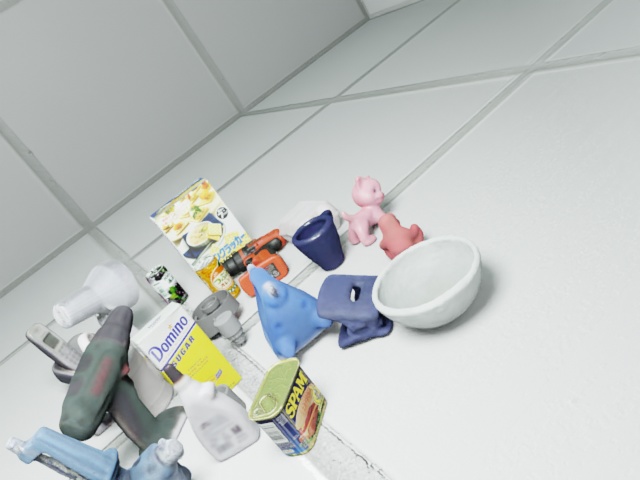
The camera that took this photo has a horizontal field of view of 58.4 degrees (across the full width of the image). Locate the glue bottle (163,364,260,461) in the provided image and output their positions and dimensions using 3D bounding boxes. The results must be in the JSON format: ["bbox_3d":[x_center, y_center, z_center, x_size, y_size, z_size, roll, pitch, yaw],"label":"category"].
[{"bbox_3d":[-0.161,0.234,0.805,0.078,0.173,0.037,-31,24,6],"label":"glue bottle"}]

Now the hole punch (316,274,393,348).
[{"bbox_3d":[0.057,0.097,0.891,0.101,0.091,0.108,-23,26,24],"label":"hole punch"}]

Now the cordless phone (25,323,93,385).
[{"bbox_3d":[-0.577,0.240,1.320,0.094,0.185,0.147,-28,24,13],"label":"cordless phone"}]

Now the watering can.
[{"bbox_3d":[-0.357,0.234,1.034,0.100,0.194,0.173,-1,39,51],"label":"watering can"}]

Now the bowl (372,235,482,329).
[{"bbox_3d":[0.163,0.072,0.822,0.167,0.075,0.167,-28,24,14],"label":"bowl"}]

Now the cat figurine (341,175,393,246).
[{"bbox_3d":[0.087,-0.070,1.139,0.067,0.118,0.128,0,40,52],"label":"cat figurine"}]

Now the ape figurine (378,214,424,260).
[{"bbox_3d":[0.133,-0.008,0.992,0.077,0.092,0.076,-20,27,29],"label":"ape figurine"}]

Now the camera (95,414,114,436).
[{"bbox_3d":[-0.444,0.296,1.146,0.136,0.101,0.143,-4,38,49],"label":"camera"}]

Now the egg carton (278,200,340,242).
[{"bbox_3d":[-0.024,-0.039,1.285,0.107,0.069,0.149,-46,26,-25],"label":"egg carton"}]

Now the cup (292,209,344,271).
[{"bbox_3d":[0.010,0.004,1.125,0.091,0.095,0.118,-13,31,39],"label":"cup"}]

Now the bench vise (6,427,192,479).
[{"bbox_3d":[-0.294,0.307,0.779,0.207,0.220,0.121,-38,24,-8],"label":"bench vise"}]

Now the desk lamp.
[{"bbox_3d":[-0.466,0.178,1.259,0.117,0.214,0.203,-17,29,34],"label":"desk lamp"}]

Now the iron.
[{"bbox_3d":[-0.080,0.100,0.998,0.119,0.142,0.257,-38,24,-10],"label":"iron"}]

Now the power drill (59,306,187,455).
[{"bbox_3d":[-0.312,0.247,0.932,0.075,0.209,0.229,-23,26,25],"label":"power drill"}]
